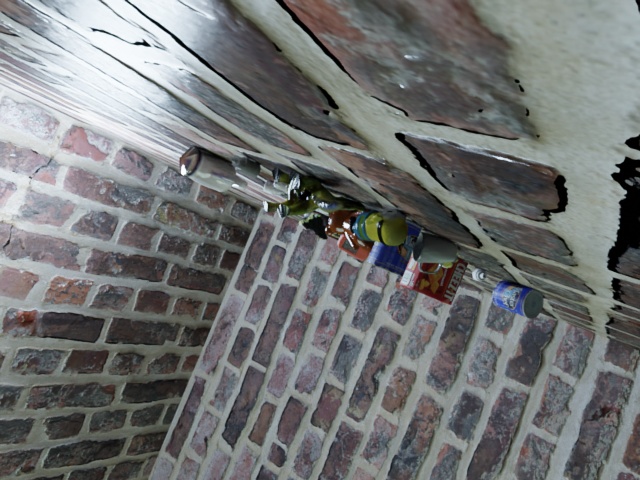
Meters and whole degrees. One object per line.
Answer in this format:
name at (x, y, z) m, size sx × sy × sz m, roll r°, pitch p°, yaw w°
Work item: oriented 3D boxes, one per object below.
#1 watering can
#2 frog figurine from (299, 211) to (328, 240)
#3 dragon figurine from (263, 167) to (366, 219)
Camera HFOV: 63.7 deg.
watering can at (-0.374, -0.231, 1.744) m, size 0.222 × 0.104 × 0.350 m, roll 24°, pitch 178°, yaw -31°
frog figurine at (0.006, -0.093, 1.839) m, size 0.137 × 0.120 × 0.163 m, roll 14°, pitch -147°, yaw 8°
dragon figurine at (0.012, -0.104, 1.294) m, size 0.243 × 0.121 × 0.413 m, roll 2°, pitch -167°, yaw -36°
